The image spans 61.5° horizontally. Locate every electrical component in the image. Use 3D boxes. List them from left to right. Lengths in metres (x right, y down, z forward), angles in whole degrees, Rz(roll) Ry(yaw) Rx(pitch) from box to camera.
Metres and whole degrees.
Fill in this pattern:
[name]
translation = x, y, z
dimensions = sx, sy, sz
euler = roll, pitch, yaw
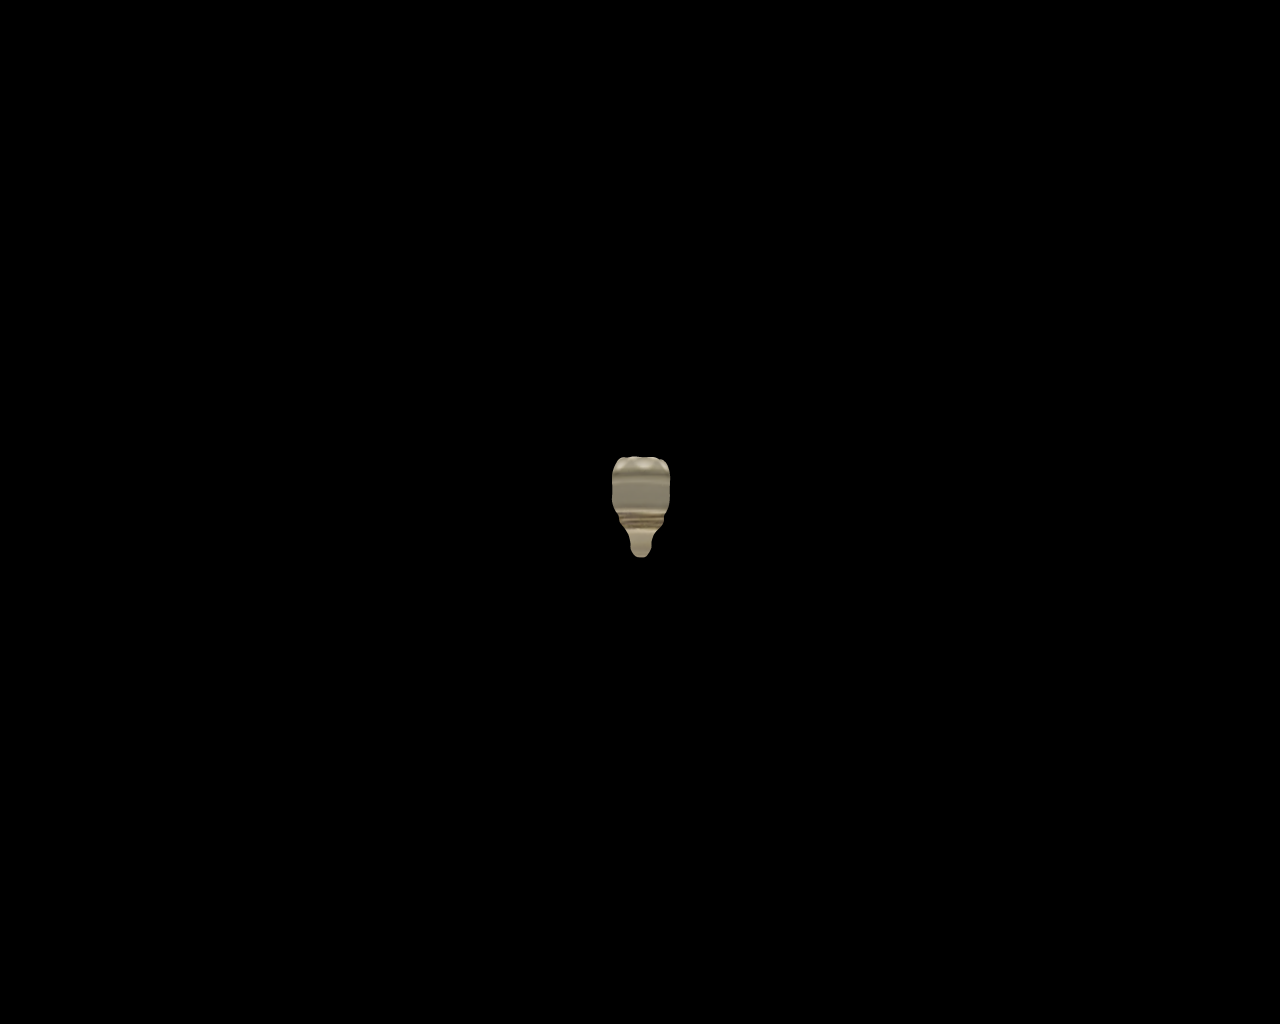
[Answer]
[electrical component]
translation = 0.001, -0.003, 0.650
dimensions = 0.035, 0.061, 0.035
euler = 0, -2, 0
